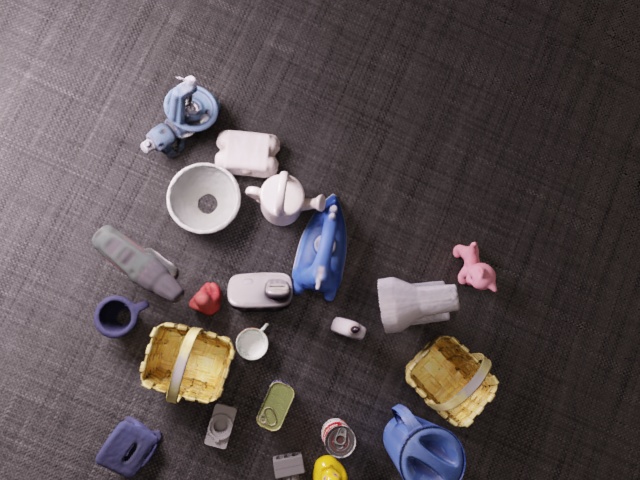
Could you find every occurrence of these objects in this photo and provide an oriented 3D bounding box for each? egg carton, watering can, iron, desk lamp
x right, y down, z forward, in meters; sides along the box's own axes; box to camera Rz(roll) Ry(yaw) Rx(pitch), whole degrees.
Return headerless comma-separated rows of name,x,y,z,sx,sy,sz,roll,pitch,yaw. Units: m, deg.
egg carton,-0.171,-0.203,1.354,0.150,0.069,0.107,4,82,-5
watering can,-0.077,-0.098,1.286,0.173,0.194,0.101,-11,83,-7
iron,0.012,0.005,1.308,0.118,0.141,0.258,12,81,-4
desk lamp,0.213,0.138,1.273,0.203,0.213,0.118,-7,83,-6

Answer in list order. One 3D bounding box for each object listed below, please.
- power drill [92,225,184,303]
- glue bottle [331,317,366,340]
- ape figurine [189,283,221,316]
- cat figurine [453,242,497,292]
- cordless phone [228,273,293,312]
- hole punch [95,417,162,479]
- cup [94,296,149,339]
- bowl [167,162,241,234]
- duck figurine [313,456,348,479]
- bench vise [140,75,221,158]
power drill,-0.372,0.060,1.229,0.229,0.208,0.076,36,81,0
glue bottle,0.070,0.199,1.272,0.078,0.173,0.037,19,81,-2
ape figurine,-0.259,0.134,1.289,0.078,0.092,0.076,-19,84,-7
cat figurine,0.370,0.065,1.347,0.067,0.117,0.128,-10,83,-6
cordless phone,-0.131,0.112,1.258,0.147,0.185,0.094,-4,83,-6
hole punch,-0.409,0.448,1.233,0.101,0.091,0.109,33,81,0
cup,-0.428,0.164,1.267,0.118,0.095,0.092,-24,85,-8
bowl,-0.265,-0.091,1.328,0.167,0.074,0.167,1,82,-5
duck figurine,0.026,0.538,1.266,0.077,0.086,0.104,-17,84,-7
bench vise,-0.307,-0.270,1.274,0.121,0.219,0.207,29,81,-1
